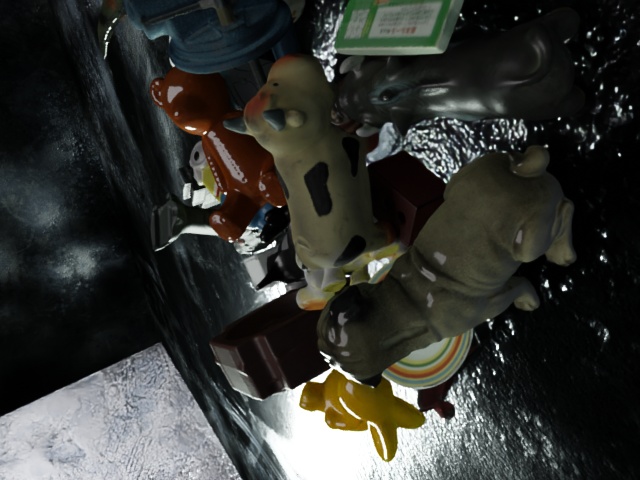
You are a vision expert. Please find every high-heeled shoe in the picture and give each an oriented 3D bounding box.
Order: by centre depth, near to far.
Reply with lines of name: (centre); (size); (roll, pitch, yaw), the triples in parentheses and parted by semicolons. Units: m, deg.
high-heeled shoe: (-0.002, -0.002, 0.762); (0.249, 0.145, 0.086); (-37, 91, 35)

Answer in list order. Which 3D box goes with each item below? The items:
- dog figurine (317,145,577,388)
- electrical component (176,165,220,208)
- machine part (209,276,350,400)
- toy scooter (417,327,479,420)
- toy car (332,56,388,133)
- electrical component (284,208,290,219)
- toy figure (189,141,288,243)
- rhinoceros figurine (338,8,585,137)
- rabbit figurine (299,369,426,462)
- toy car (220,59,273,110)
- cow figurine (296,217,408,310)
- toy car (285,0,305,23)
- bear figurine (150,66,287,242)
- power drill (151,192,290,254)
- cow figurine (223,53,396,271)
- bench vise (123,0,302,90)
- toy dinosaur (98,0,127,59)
dog figurine: (0.089, 0.019, 0.418); (0.121, 0.190, 0.172); (39, 142, 44)
electrical component: (-0.164, -0.107, 0.873); (0.058, 0.134, 0.115); (62, 154, 15)
machine part: (-0.038, 0.132, 0.751); (0.201, 0.201, 0.087); (-13, 102, 63)
toy scooter: (0.103, 0.129, 0.612); (0.184, 0.075, 0.135); (3, 106, 52)
toy car: (0.039, -0.141, 0.543); (0.202, 0.053, 0.089); (-21, 90, 66)
electrical component: (-0.003, -0.057, 0.634); (0.047, 0.075, 0.119); (45, -169, -17)
toy figure: (-0.111, -0.075, 0.754); (0.180, 0.089, 0.082); (42, 107, 21)
rhinoceros figurine: (0.093, -0.111, 0.391); (0.191, 0.112, 0.073); (12, 125, 51)
rabbit figurine: (0.054, 0.216, 0.722); (0.162, 0.122, 0.173); (45, 160, 14)
toy car: (-0.082, -0.176, 0.696); (0.103, 0.109, 0.161); (-27, 96, 47)
cow figurine: (0.025, 0.013, 0.620); (0.167, 0.068, 0.098); (-37, 58, 33)
toy car: (-0.069, -0.332, 0.582); (0.073, 0.056, 0.201); (-15, 99, 65)
bear figurine: (-0.116, -0.118, 0.614); (0.120, 0.132, 0.195); (-30, 113, 26)
power drill: (-0.164, -0.016, 0.877); (0.232, 0.207, 0.086); (-25, 61, 55)
cow figurine: (-0.007, -0.066, 0.482); (0.086, 0.127, 0.194); (6, 115, 44)
bench vise: (-0.051, -0.206, 0.507); (0.129, 0.224, 0.240); (46, 165, 40)
toy dinosaur: (-0.207, -0.391, 0.635); (0.192, 0.131, 0.404); (51, 135, 47)
